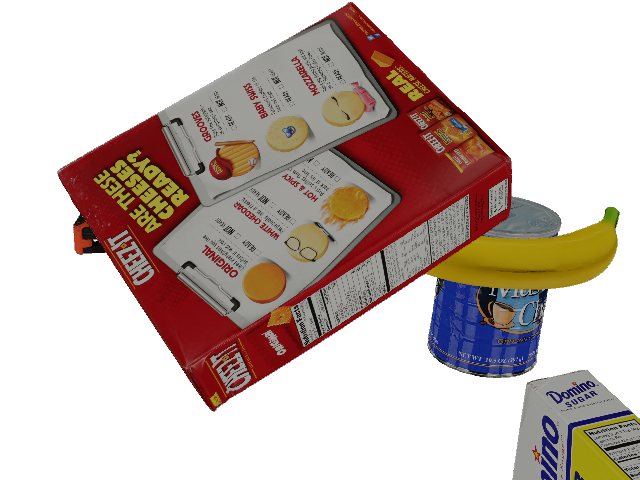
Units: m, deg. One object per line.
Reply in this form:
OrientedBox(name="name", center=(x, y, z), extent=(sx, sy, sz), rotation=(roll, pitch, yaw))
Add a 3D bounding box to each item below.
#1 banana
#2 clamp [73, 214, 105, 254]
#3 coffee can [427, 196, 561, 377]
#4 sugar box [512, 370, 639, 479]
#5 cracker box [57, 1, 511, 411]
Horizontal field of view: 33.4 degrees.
OrientedBox(name="banana", center=(0.135, 0.008, 0.775), extent=(0.197, 0.037, 0.069), rotation=(-2, 30, -11))
OrientedBox(name="clamp", center=(-0.157, -0.039, 0.980), extent=(0.171, 0.039, 0.120), rotation=(-19, 39, -31))
OrientedBox(name="coffee can", center=(0.157, 0.039, 0.974), extent=(0.103, 0.140, 0.103), rotation=(4, 21, -2))
OrientedBox(name="sugar box", center=(0.155, 0.148, 0.511), extent=(0.048, 0.093, 0.176), rotation=(-9, 27, -22))
OrientedBox(name="cracker box", center=(-0.020, -0.026, 0.632), extent=(0.213, 0.164, 0.072), rotation=(-33, -32, -10))
